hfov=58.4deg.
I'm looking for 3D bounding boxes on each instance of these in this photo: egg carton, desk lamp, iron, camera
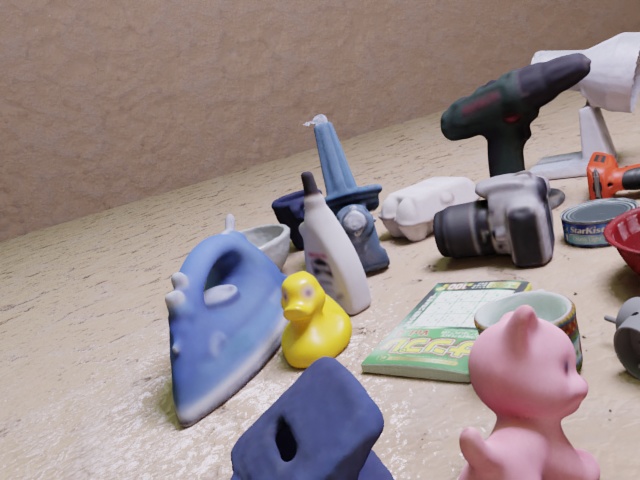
[{"bbox_3d":[0.173,-0.052,0.903,0.150,0.069,0.107,-22,16,-21],"label":"egg carton"},{"bbox_3d":[0.438,-0.220,0.948,0.202,0.214,0.118,-5,19,38],"label":"desk lamp"},{"bbox_3d":[-0.115,0.068,0.625,0.118,0.141,0.258,-12,15,14],"label":"iron"},{"bbox_3d":[0.216,-0.031,0.716,0.136,0.101,0.143,-9,16,26],"label":"camera"}]

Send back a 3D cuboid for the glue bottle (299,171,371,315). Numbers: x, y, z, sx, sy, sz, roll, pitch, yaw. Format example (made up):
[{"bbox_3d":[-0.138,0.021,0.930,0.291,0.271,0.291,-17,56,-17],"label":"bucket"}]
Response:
[{"bbox_3d":[0.006,0.002,0.673,0.037,0.173,0.077,-28,19,-38],"label":"glue bottle"}]

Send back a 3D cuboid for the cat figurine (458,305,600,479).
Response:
[{"bbox_3d":[0.110,0.096,0.325,0.067,0.118,0.128,-3,20,41],"label":"cat figurine"}]

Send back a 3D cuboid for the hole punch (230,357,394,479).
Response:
[{"bbox_3d":[-0.008,0.137,0.353,0.101,0.091,0.108,-20,15,-14],"label":"hole punch"}]

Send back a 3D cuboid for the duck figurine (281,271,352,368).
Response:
[{"bbox_3d":[-0.012,0.073,0.604,0.077,0.086,0.105,-11,15,18],"label":"duck figurine"}]

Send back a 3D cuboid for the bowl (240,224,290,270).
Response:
[{"bbox_3d":[-0.116,0.037,0.875,0.167,0.075,0.167,-15,15,4],"label":"bowl"}]

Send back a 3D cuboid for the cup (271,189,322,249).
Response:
[{"bbox_3d":[-0.030,-0.031,0.990,0.091,0.095,0.117,-15,15,3],"label":"cup"}]

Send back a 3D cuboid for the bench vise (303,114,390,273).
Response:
[{"bbox_3d":[0.043,-0.071,0.814,0.122,0.220,0.207,-21,15,-17],"label":"bench vise"}]

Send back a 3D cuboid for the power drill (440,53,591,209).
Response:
[{"bbox_3d":[0.296,-0.149,0.850,0.228,0.208,0.076,-3,20,42],"label":"power drill"}]
